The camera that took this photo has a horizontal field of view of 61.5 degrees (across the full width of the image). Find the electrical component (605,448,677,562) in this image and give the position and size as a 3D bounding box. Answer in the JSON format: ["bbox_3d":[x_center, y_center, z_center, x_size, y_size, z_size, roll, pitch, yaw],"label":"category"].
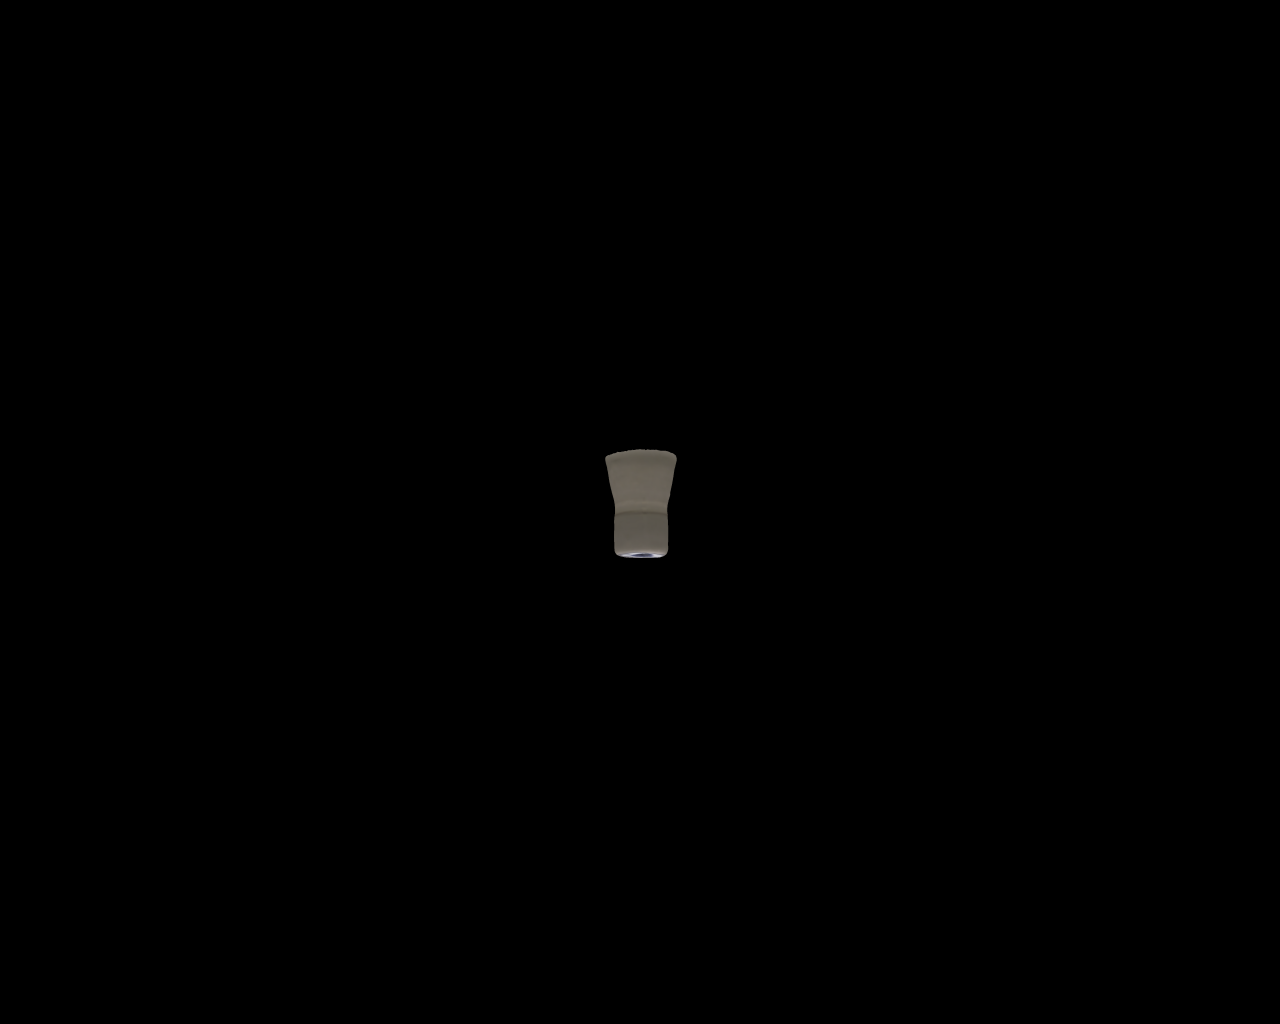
[{"bbox_3d":[0.001,-0.003,0.650,0.044,0.065,0.044,0,-9,0],"label":"electrical component"}]
